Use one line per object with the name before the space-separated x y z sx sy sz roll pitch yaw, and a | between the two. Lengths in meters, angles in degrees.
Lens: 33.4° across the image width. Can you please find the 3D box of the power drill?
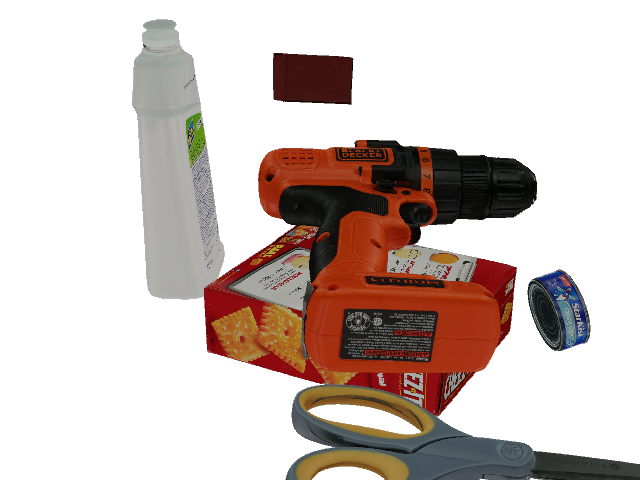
power drill | 0.055 0.002 0.645 0.184 0.057 0.187 0 32 -3

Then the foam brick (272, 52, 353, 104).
foam brick | -0.009 -0.176 1.161 0.078 0.051 0.053 0 11 -17

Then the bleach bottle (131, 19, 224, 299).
bleach bottle | -0.131 -0.076 0.962 0.068 0.251 0.102 1 29 4

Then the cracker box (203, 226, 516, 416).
cracker box | 0.035 0.059 0.896 0.214 0.072 0.163 13 27 27

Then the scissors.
scissors | 0.072 0.108 0.475 0.202 0.016 0.096 13 31 22

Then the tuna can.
tuna can | 0.261 0.077 1.174 0.033 0.086 0.086 -18 3 -9
